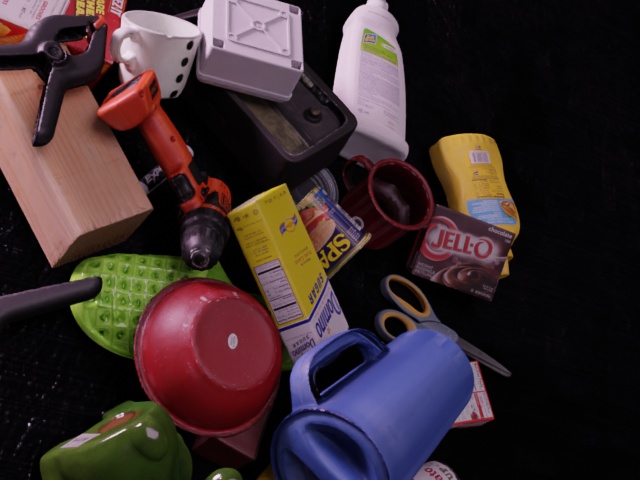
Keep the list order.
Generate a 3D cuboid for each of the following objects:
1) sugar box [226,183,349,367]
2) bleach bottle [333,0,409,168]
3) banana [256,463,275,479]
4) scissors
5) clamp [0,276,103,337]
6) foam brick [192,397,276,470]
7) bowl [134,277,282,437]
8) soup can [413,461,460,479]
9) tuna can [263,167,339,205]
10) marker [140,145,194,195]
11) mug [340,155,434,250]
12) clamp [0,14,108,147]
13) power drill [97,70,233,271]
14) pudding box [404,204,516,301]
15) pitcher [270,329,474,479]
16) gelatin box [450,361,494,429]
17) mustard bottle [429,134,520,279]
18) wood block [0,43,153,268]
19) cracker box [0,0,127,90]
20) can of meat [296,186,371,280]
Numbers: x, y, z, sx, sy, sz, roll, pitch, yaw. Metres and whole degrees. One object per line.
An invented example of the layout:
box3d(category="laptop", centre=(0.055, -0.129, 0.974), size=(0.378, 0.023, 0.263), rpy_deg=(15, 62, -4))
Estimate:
box3d(category="sugar box", centre=(-0.031, 0.035, 1.121), size=(0.176, 0.048, 0.093), rpy_deg=(64, 23, -6))
box3d(category="bleach bottle", centre=(0.070, -0.212, 1.376), size=(0.102, 0.068, 0.250), rpy_deg=(24, 53, -23))
box3d(category="banana", centre=(-0.037, 0.261, 1.077), size=(0.069, 0.037, 0.197), rpy_deg=(51, 50, 3))
box3d(category="scissors", centre=(0.141, 0.125, 1.277), size=(0.201, 0.016, 0.096), rpy_deg=(44, 52, -5))
box3d(category="clamp", centre=(-0.313, 0.066, 0.982), size=(0.164, 0.036, 0.209), rpy_deg=(28, 58, 1))
box3d(category="foam brick", centre=(-0.087, 0.184, 1.075), size=(0.051, 0.053, 0.078), rpy_deg=(30, 52, -17))
box3d(category="bowl", centre=(-0.094, 0.106, 1.029), size=(0.161, 0.055, 0.162), rpy_deg=(13, 64, -29))
box3d(category="soup can", centre=(0.096, 0.282, 1.133), size=(0.102, 0.069, 0.068), rpy_deg=(-15, 75, -38))
box3d(category="tuna can", centre=(-0.021, -0.056, 1.252), size=(0.086, 0.034, 0.086), rpy_deg=(15, 59, -27))
box3d(category="marker", centre=(-0.181, -0.066, 1.163), size=(0.020, 0.020, 0.121), rpy_deg=(47, 50, -4))
box3d(category="mug", centre=(0.068, -0.048, 1.275), size=(0.117, 0.082, 0.093), rpy_deg=(51, 50, -1))
box3d(category="clamp", centre=(-0.258, -0.162, 1.032), size=(0.171, 0.039, 0.120), rpy_deg=(-38, 92, -39))
box3d(category="power drill", centre=(-0.151, -0.070, 1.082), size=(0.187, 0.057, 0.184), rpy_deg=(61, 7, -20))
box3d(category="pudding box", centre=(0.171, 0.014, 1.304), size=(0.113, 0.039, 0.090), rpy_deg=(19, 93, -16))
box3d(category="pitcher", centre=(0.062, 0.173, 1.093), size=(0.145, 0.149, 0.242), rpy_deg=(28, 31, 20))
box3d(category="gelatin box", centre=(0.154, 0.183, 1.247), size=(0.089, 0.030, 0.073), rpy_deg=(-2, 66, -33))
box3d(category="mustard bottle", centre=(0.209, -0.042, 1.379), size=(0.096, 0.058, 0.191), rpy_deg=(-2, 67, -33))
box3d(category="wood block", centre=(-0.265, -0.090, 1.075), size=(0.090, 0.090, 0.206), rpy_deg=(-23, 80, -38))
box3d(category="cracker box", centre=(-0.319, -0.276, 1.148), size=(0.213, 0.072, 0.164), rpy_deg=(20, 59, -25))
box3d(category="can of meat", centre=(-0.008, 0.001, 1.191), size=(0.084, 0.102, 0.057), rpy_deg=(45, 12, -2))
